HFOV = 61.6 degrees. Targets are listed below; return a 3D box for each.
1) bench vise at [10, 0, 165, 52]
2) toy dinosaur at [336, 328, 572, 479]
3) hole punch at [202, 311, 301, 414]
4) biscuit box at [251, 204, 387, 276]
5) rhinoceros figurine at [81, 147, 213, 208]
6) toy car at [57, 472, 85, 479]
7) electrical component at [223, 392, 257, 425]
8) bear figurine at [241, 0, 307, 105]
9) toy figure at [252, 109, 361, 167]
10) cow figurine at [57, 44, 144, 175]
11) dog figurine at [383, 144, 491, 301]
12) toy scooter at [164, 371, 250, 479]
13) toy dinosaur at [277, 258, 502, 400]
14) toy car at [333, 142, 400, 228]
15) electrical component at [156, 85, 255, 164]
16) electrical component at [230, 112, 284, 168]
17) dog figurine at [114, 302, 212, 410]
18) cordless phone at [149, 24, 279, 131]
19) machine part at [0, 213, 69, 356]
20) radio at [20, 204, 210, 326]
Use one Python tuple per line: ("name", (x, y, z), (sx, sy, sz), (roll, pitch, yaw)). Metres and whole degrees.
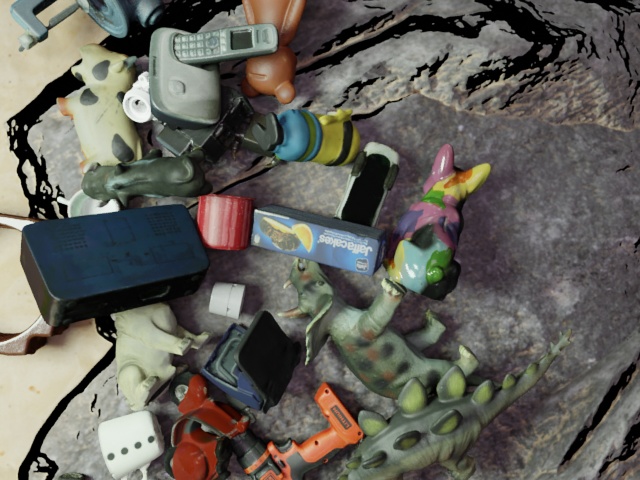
("bench vise", (-0.361, -0.375, 0.787), (0.223, 0.129, 0.240), (47, 67, -20))
("toy dinosaur", (0.180, 0.285, 0.811), (0.471, 0.105, 0.198), (-31, 135, -5))
("hole punch", (-0.103, 0.186, 0.822), (0.092, 0.142, 0.115), (-22, 113, 31))
("biscuit box", (-0.002, -0.002, 0.823), (0.203, 0.063, 0.059), (14, 106, 16))
("rhinoceros figurine", (-0.245, -0.083, 0.760), (0.191, 0.112, 0.073), (-1, 113, 19))
("toy car", (-0.317, 0.413, 0.824), (0.202, 0.053, 0.089), (9, 85, -6))
("electrical component", (-0.115, 0.240, 0.847), (0.063, 0.021, 0.094), (-32, 63, -11))
("bear figurine", (-0.058, -0.321, 0.847), (0.132, 0.120, 0.195), (-30, 127, -46))
("toy figure", (-0.016, -0.155, 0.829), (0.180, 0.082, 0.089), (-12, 105, -44))
("cow figurine", (-0.321, -0.201, 0.815), (0.127, 0.085, 0.194), (-16, 94, -9))
("dog figurine", (0.187, -0.033, 0.835), (0.108, 0.191, 0.219), (24, 101, -3))
("toy scooter", (-0.164, 0.293, 0.801), (0.135, 0.075, 0.183), (8, 101, 23))
("toy dinosaur", (0.110, 0.180, 0.854), (0.404, 0.131, 0.192), (43, 101, -12))
("toy car", (0.070, -0.060, 0.876), (0.073, 0.056, 0.201), (21, 90, 0))
("electrical component", (-0.184, -0.184, 0.825), (0.115, 0.058, 0.134), (34, 83, 23))
("electrical component", (-0.098, -0.160, 0.865), (0.102, 0.045, 0.078), (13, 59, -9))
("dog figurine", (-0.289, 0.141, 0.818), (0.191, 0.121, 0.172), (38, 82, 9))
("cordless phone", (-0.144, -0.233, 0.758), (0.184, 0.088, 0.146), (-8, 70, 7))
("machine part", (-0.471, 0.061, 0.792), (0.201, 0.087, 0.201), (8, 90, -7))
("radio", (-0.278, 0.029, 0.750), (0.229, 0.073, 0.131), (-13, 60, -37))
